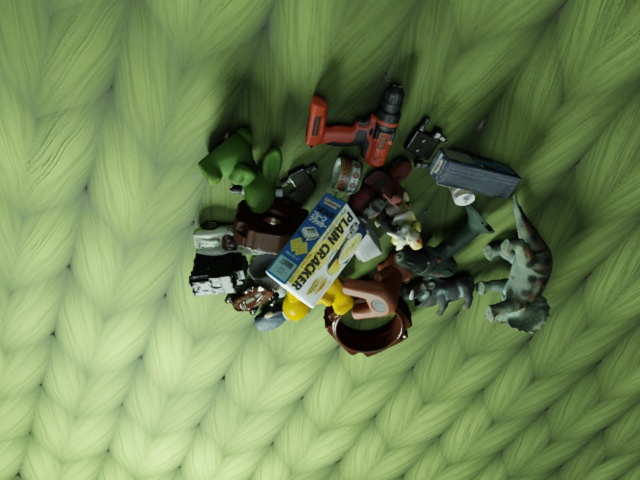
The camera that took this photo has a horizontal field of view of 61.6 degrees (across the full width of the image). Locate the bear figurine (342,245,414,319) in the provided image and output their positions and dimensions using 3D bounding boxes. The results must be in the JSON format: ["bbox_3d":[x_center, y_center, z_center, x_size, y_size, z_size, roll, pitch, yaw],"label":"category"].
[{"bbox_3d":[0.153,0.090,1.299,0.132,0.196,0.120,-2,128,28],"label":"bear figurine"}]

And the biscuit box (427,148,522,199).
[{"bbox_3d":[0.337,-0.142,1.168,0.202,0.059,0.062,9,126,-25],"label":"biscuit box"}]

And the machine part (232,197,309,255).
[{"bbox_3d":[-0.108,-0.037,1.196,0.179,0.179,0.056,8,124,-7],"label":"machine part"}]

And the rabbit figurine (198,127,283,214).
[{"bbox_3d":[-0.151,-0.144,1.151,0.159,0.121,0.170,-39,104,-2],"label":"rabbit figurine"}]

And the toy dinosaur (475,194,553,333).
[{"bbox_3d":[0.506,0.081,1.331,0.192,0.131,0.404,-1,122,-16],"label":"toy dinosaur"}]

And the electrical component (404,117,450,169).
[{"bbox_3d":[0.229,-0.204,1.158,0.078,0.045,0.102,26,120,-20],"label":"electrical component"}]

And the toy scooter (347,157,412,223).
[{"bbox_3d":[0.132,-0.096,1.178,0.075,0.135,0.184,37,118,-24],"label":"toy scooter"}]

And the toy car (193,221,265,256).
[{"bbox_3d":[-0.200,-0.002,1.283,0.202,0.056,0.073,-1,125,-1],"label":"toy car"}]

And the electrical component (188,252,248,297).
[{"bbox_3d":[-0.242,0.074,1.300,0.134,0.115,0.058,-8,130,4],"label":"electrical component"}]

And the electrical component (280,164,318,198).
[{"bbox_3d":[-0.040,-0.134,1.215,0.094,0.021,0.063,-27,122,16],"label":"electrical component"}]

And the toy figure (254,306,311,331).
[{"bbox_3d":[-0.098,0.195,1.425,0.154,0.064,0.058,-23,86,9],"label":"toy figure"}]

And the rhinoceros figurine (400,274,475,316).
[{"bbox_3d":[0.303,0.133,1.382,0.190,0.073,0.111,-7,127,4],"label":"rhinoceros figurine"}]

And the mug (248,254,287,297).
[{"bbox_3d":[-0.129,0.096,1.345,0.110,0.081,0.107,-2,138,29],"label":"mug"}]

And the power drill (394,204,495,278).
[{"bbox_3d":[0.295,0.009,1.247,0.207,0.086,0.232,-48,144,13],"label":"power drill"}]

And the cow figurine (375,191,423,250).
[{"bbox_3d":[0.173,-0.033,1.202,0.098,0.167,0.068,-20,126,11],"label":"cow figurine"}]

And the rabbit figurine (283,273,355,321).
[{"bbox_3d":[-0.022,0.136,1.322,0.173,0.122,0.162,-33,133,13],"label":"rabbit figurine"}]

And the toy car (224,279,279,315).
[{"bbox_3d":[-0.173,0.149,1.343,0.089,0.053,0.202,31,153,-18],"label":"toy car"}]

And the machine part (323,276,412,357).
[{"bbox_3d":[0.126,0.207,1.423,0.201,0.087,0.200,-31,120,17],"label":"machine part"}]
